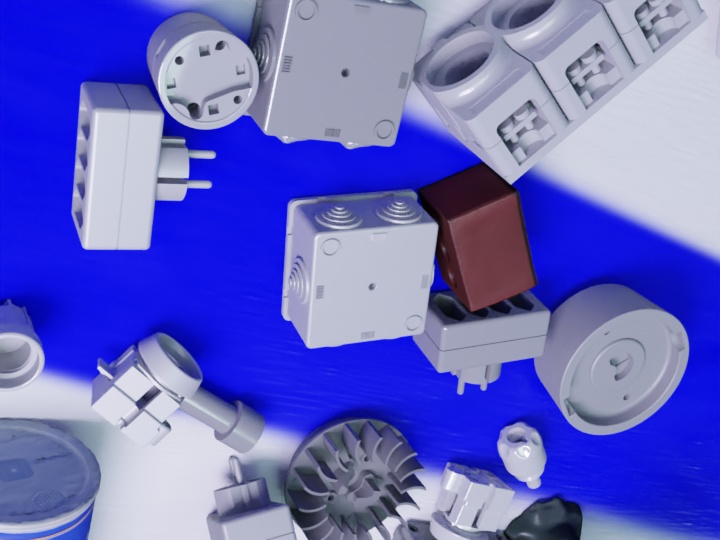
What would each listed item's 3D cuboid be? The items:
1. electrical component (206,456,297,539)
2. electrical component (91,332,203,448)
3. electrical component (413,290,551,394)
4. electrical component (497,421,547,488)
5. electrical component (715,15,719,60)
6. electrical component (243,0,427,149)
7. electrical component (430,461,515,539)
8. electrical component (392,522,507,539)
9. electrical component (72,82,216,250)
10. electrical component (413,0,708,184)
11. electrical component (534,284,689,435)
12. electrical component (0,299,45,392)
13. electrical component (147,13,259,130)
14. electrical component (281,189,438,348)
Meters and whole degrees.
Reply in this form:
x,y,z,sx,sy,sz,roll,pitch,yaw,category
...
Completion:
x,y,z,sx,sy,sz,roll,pitch,yaw,category
-0.080,0.167,0.747,0.047,0.083,0.075,-12,84,-17,electrical component
-0.134,0.073,0.680,0.055,0.048,0.066,-43,113,7,electrical component
0.084,0.056,0.765,0.083,0.047,0.075,-7,120,-20,electrical component
0.130,0.149,0.847,0.035,0.035,0.061,-29,128,-6,electrical component
0.278,-0.182,0.715,0.079,0.044,0.077,-14,122,-16,electrical component
-0.016,-0.120,0.620,0.100,0.048,0.099,2,116,-25,electrical component
0.084,0.186,0.839,0.066,0.048,0.055,18,98,-30,electrical component
0.082,0.258,0.843,0.109,0.108,0.056,14,114,-29,electrical component
-0.120,-0.058,0.611,0.076,0.047,0.083,0,118,-23,electrical component
0.113,-0.136,0.641,0.150,0.089,0.061,-40,126,2,electrical component
0.182,0.061,0.803,0.108,0.060,0.108,-11,121,-18,electrical component
-0.208,0.043,0.630,0.040,0.046,0.040,-11,121,-18,electrical component
-0.089,-0.112,0.594,0.055,0.047,0.055,-11,121,-18,electrical component
0.000,0.000,0.695,0.100,0.048,0.099,-6,120,-21,electrical component
